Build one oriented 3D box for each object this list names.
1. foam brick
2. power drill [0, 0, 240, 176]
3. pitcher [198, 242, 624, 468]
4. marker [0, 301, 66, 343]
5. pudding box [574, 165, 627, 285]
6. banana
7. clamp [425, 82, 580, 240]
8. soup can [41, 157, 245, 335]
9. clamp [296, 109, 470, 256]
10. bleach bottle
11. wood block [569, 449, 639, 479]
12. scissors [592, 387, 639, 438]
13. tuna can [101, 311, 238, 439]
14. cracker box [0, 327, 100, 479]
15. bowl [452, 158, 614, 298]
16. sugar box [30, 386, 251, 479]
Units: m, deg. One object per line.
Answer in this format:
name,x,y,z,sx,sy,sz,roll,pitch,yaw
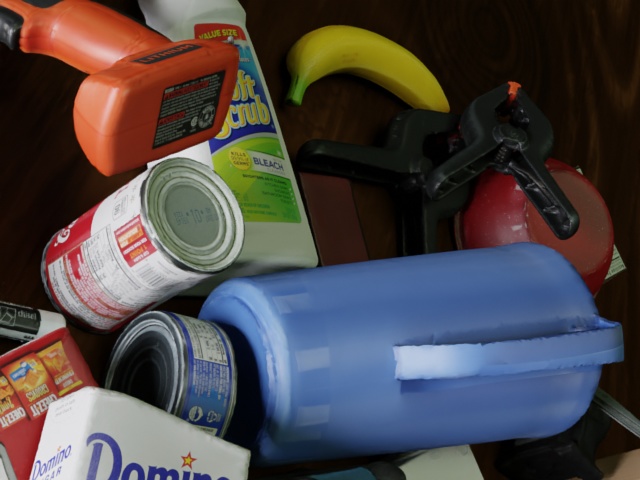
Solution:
foam brick,-0.005,0.001,0.724,0.051,0.053,0.078,4,65,-45
power drill,-0.151,-0.104,0.556,0.188,0.057,0.184,33,36,22
pitcher,0.054,0.070,0.654,0.242,0.149,0.145,-2,44,-35
marker,-0.186,0.034,0.540,0.120,0.020,0.020,18,56,-39
pudding box,0.229,-0.006,0.985,0.089,0.039,0.113,-19,85,-49
banana,0.036,-0.136,0.860,0.197,0.037,0.069,-3,93,-45
clamp,0.140,-0.072,0.858,0.120,0.039,0.171,15,40,-12
soup can,-0.098,0.005,0.585,0.068,0.102,0.068,23,54,-36
clamp,0.076,-0.036,0.841,0.209,0.036,0.164,-39,103,-50
bleach bottle,-0.077,-0.090,0.692,0.102,0.068,0.251,4,64,-46
wood block,0.275,0.200,0.787,0.090,0.207,0.090,-21,85,-50
scissors,0.152,0.088,0.778,0.096,0.016,0.202,1,26,-17
tuna can,-0.083,0.081,0.570,0.033,0.086,0.086,18,56,-38
cracker box,-0.139,0.170,0.474,0.163,0.072,0.214,-30,92,-49
bowl,0.193,-0.008,0.898,0.161,0.055,0.162,8,72,-25
sugar box,-0.085,0.158,0.445,0.093,0.048,0.176,31,52,-33
